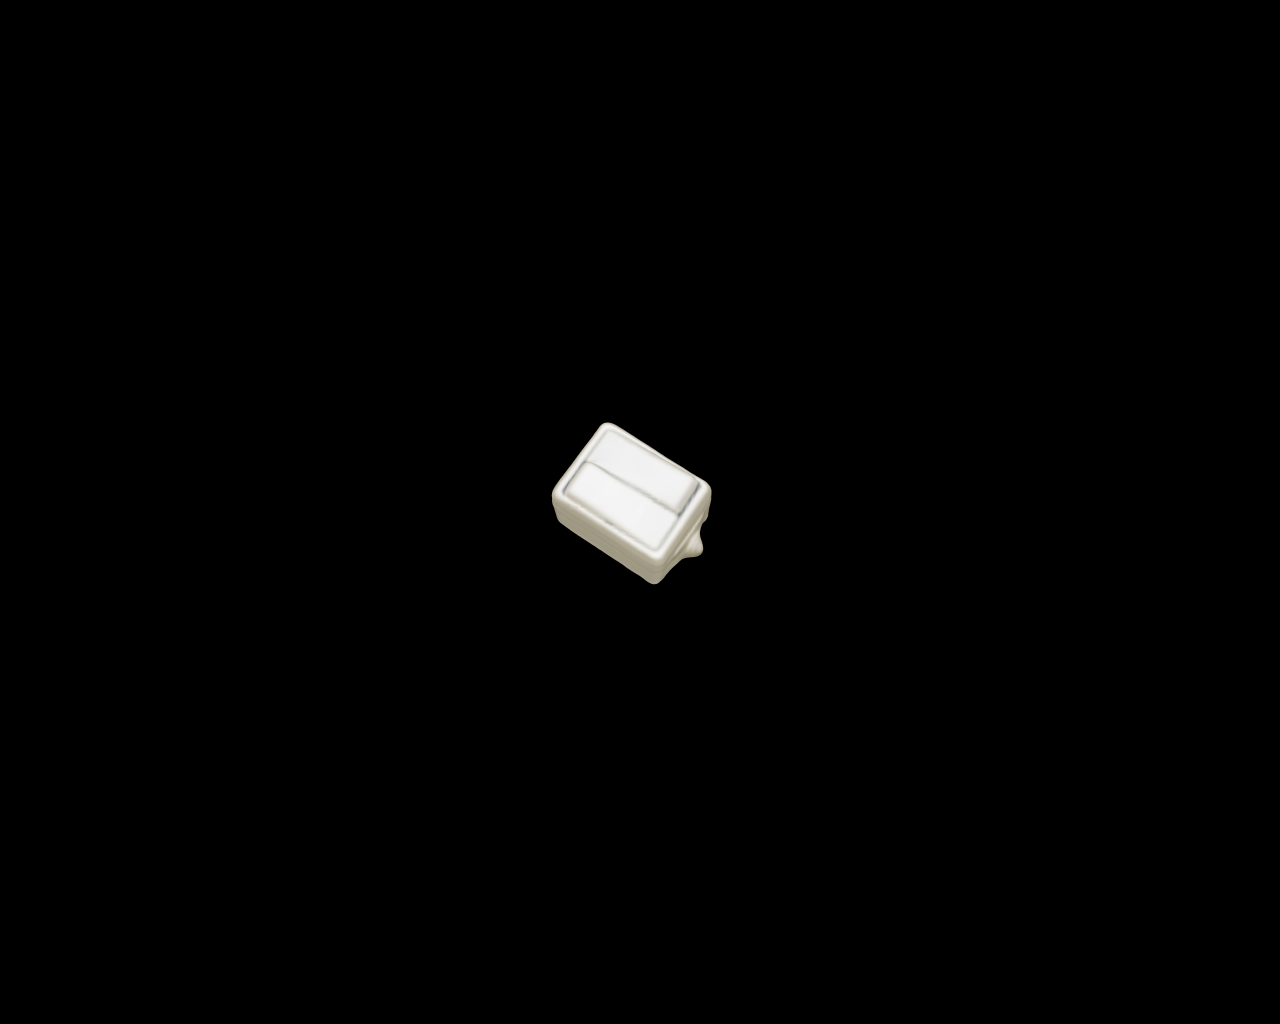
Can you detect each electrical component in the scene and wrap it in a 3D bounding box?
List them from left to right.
[{"bbox_3d":[0.001,-0.003,0.650,0.096,0.062,0.061,33,-16,11],"label":"electrical component"}]
